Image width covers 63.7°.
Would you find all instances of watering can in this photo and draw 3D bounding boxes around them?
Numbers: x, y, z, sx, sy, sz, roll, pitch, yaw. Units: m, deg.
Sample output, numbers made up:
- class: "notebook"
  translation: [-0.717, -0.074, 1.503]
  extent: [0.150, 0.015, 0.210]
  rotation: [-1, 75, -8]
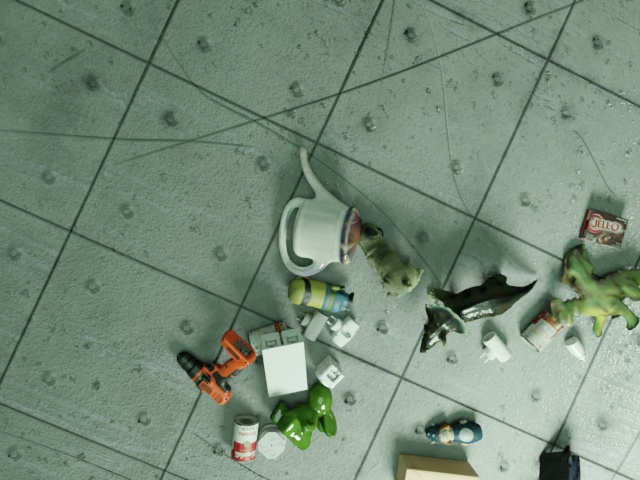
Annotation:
- class: "watering can"
  translation: [0.004, -0.069, 1.374]
  extent: [0.225, 0.104, 0.348]
  rotation: [10, 90, 17]

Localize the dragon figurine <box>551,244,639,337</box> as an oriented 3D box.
- class: "dragon figurine"
  translation: [0.806, 0.115, 1.461]
  extent: [0.414, 0.121, 0.243]
  rotation: [-42, 88, -17]
